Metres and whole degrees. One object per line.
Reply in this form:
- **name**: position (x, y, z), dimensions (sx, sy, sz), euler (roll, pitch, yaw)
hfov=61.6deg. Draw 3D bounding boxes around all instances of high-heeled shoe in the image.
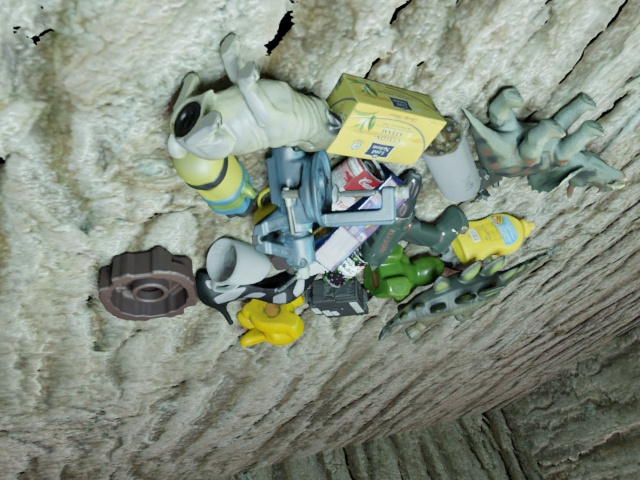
- **high-heeled shoe**: position (-0.125, 0.072, 1.085), dimensions (0.249, 0.086, 0.145), euler (-30, 120, -19)

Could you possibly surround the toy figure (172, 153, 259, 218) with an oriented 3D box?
- **toy figure**: position (-0.146, -0.089, 0.776), dimensions (0.082, 0.089, 0.180), euler (-26, 146, -1)

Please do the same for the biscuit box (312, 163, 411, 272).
- **biscuit box**: position (0.064, -0.039, 0.944), dimensions (0.202, 0.063, 0.059), euler (-45, 120, 11)

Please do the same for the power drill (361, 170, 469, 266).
- **power drill**: position (0.196, -0.036, 1.064), dimensions (0.207, 0.086, 0.232), euler (0, 137, -37)

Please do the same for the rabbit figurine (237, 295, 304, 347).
- **rabbit figurine**: position (-0.104, 0.193, 1.205), dimensions (0.162, 0.122, 0.173), euler (-15, 149, 1)

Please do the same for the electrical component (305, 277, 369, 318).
- **electrical component**: position (0.037, 0.134, 1.234), dimensions (0.134, 0.058, 0.114), euler (-6, 150, 16)

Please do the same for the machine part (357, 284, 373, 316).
- **machine part**: position (0.117, 0.138, 1.328), dimensions (0.084, 0.039, 0.138), euler (-9, 146, -33)

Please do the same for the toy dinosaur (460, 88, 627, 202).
- **toy dinosaur**: position (0.362, -0.160, 0.944), dimensions (0.405, 0.131, 0.192), euler (2, 142, -22)

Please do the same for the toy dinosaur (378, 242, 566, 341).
- **toy dinosaur**: position (0.329, 0.112, 1.183), dimensions (0.471, 0.105, 0.198), euler (-24, 165, -19)

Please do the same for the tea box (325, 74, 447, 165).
- **tea box**: position (0.090, -0.174, 0.800), dimensions (0.169, 0.068, 0.098), euler (1, 142, -32)

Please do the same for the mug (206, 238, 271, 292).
- **mug**: position (-0.148, 0.054, 0.995), dimensions (0.107, 0.081, 0.109), euler (11, 112, -50)

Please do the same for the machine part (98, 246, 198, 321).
- **machine part**: position (-0.307, 0.083, 0.969), dimensions (0.179, 0.056, 0.179), euler (-9, 144, -7)

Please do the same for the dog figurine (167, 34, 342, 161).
- **dog figurine**: position (-0.079, -0.139, 0.693), dimensions (0.172, 0.121, 0.190), euler (-34, 142, 21)

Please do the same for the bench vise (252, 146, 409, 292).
- **bench vise**: position (0.014, -0.043, 0.811), dimensions (0.241, 0.223, 0.129), euler (-2, -175, 13)

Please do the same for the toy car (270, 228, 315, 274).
- **toy car**: position (-0.002, -0.003, 1.025), dimensions (0.202, 0.053, 0.089), euler (-26, 144, 1)

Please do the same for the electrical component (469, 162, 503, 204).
- **electrical component**: position (0.320, -0.114, 1.046), dimensions (0.078, 0.045, 0.102), euler (-20, 149, 2)

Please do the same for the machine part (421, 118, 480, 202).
- **machine part**: position (0.226, -0.134, 0.930), dimensions (0.079, 0.079, 0.243), euler (-28, 147, 12)

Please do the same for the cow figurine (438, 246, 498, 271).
- **cow figurine**: position (0.363, 0.045, 1.294), dimensions (0.167, 0.068, 0.098), euler (13, 141, -38)

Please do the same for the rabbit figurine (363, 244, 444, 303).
- **rabbit figurine**: position (0.195, 0.085, 1.209), dimensions (0.170, 0.121, 0.159), euler (-5, 152, -19)
